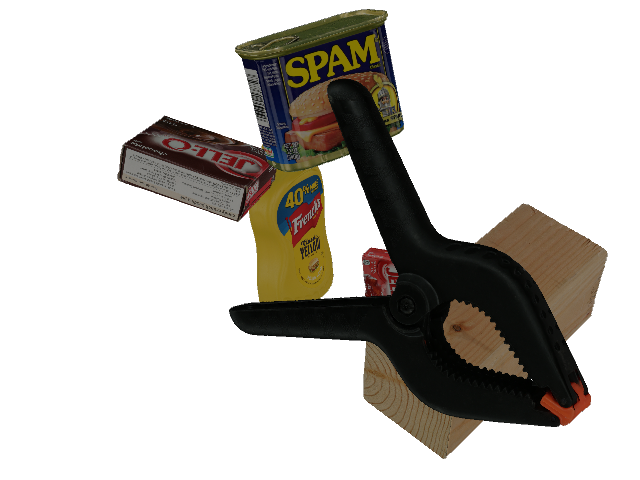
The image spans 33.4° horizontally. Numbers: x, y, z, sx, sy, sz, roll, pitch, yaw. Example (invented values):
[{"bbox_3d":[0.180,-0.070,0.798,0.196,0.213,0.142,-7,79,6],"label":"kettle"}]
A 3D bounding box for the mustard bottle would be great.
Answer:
[{"bbox_3d":[-0.032,-0.028,1.096,0.058,0.191,0.096,12,29,36],"label":"mustard bottle"}]

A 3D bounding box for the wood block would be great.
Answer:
[{"bbox_3d":[0.138,0.070,0.891,0.091,0.090,0.205,34,54,30],"label":"wood block"}]

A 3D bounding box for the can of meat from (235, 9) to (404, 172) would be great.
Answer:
[{"bbox_3d":[0.003,-0.101,0.719,0.102,0.084,0.058,-21,21,-21],"label":"can of meat"}]

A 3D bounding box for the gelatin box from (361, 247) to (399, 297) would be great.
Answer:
[{"bbox_3d":[0.092,0.057,1.339,0.073,0.089,0.030,10,32,26],"label":"gelatin box"}]

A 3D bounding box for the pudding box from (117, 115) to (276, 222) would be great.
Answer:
[{"bbox_3d":[-0.102,-0.062,0.904,0.113,0.039,0.090,17,24,8],"label":"pudding box"}]

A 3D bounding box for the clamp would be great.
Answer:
[{"bbox_3d":[0.053,0.020,0.566,0.210,0.165,0.036,29,25,25],"label":"clamp"}]
